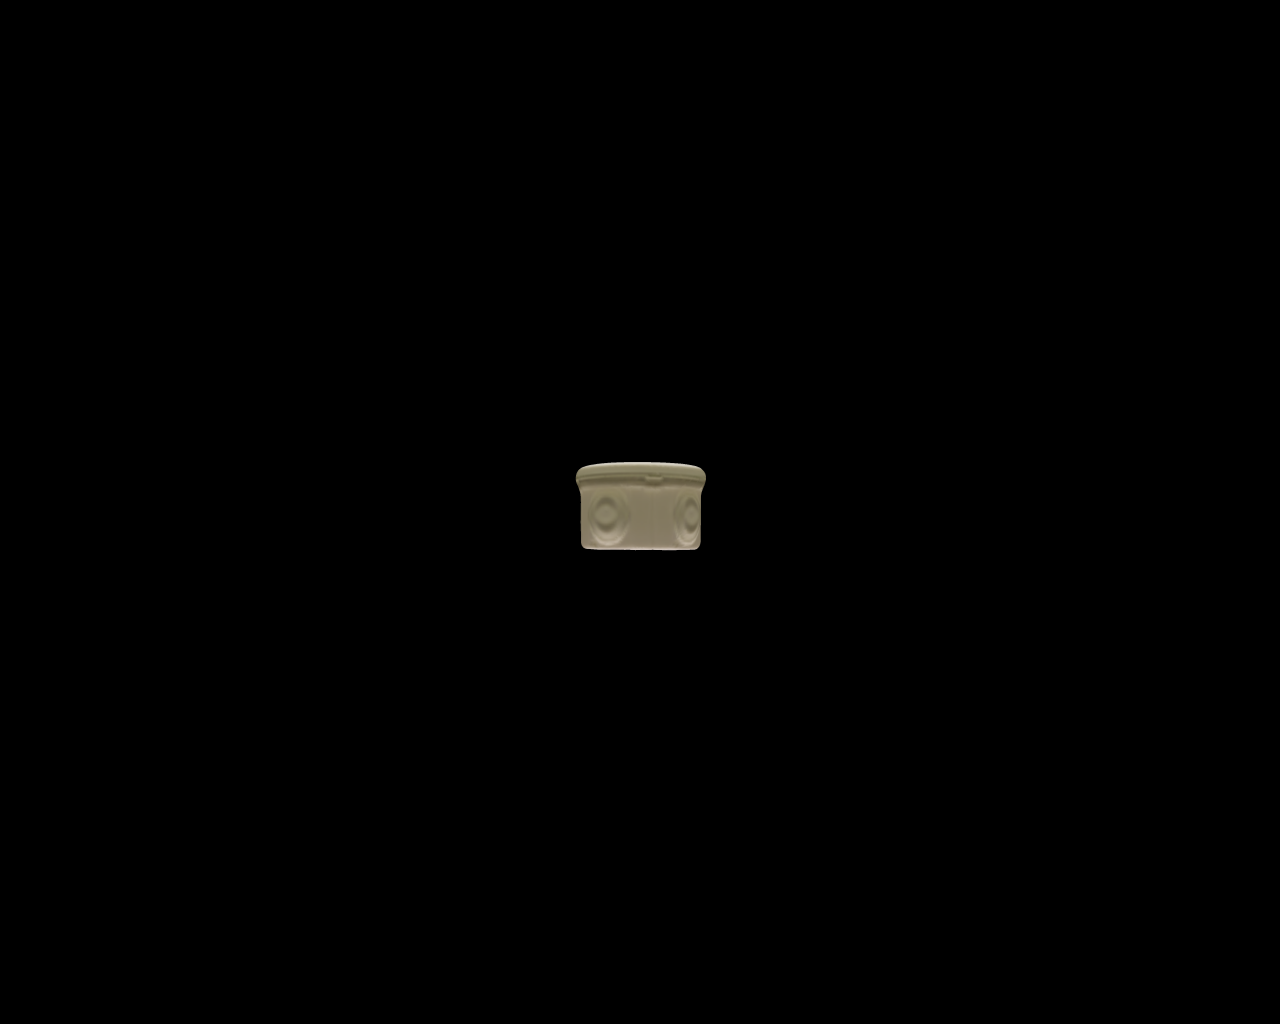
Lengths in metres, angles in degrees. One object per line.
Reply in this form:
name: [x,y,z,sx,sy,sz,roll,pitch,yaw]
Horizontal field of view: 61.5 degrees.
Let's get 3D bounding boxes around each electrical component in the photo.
electrical component: [0.001,-0.003,0.650,0.080,0.051,0.080,0,-2,0]
